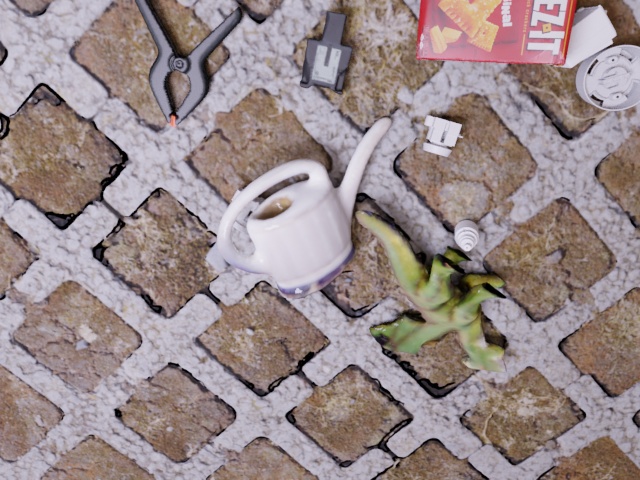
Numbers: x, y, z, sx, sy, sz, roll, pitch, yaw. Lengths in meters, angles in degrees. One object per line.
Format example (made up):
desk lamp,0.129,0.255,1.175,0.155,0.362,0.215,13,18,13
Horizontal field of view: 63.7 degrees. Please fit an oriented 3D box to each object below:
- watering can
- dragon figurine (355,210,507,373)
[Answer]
watering can,0.003,-0.043,0.849,0.350,0.105,0.220,-32,124,-14
dragon figurine,0.183,0.121,0.922,0.409,0.125,0.239,29,115,-10
